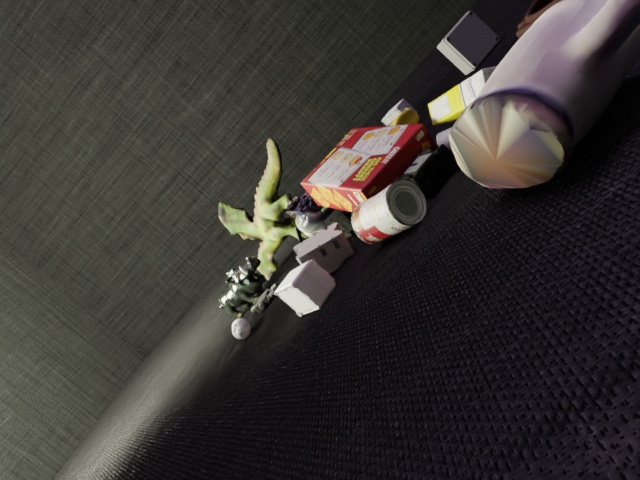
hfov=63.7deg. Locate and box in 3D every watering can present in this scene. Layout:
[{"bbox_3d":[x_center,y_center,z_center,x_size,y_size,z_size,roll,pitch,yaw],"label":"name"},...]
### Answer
[{"bbox_3d":[0.222,-0.143,0.536,0.226,0.104,0.344,-50,-4,-12],"label":"watering can"}]

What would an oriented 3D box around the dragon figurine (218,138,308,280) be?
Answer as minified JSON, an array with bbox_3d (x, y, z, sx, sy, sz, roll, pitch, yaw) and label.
[{"bbox_3d":[-0.167,-0.071,1.386,0.242,0.403,0.125,-7,27,17],"label":"dragon figurine"}]

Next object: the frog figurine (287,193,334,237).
[{"bbox_3d":[0.004,-0.066,1.315,0.138,0.124,0.157,-58,-27,-10],"label":"frog figurine"}]
